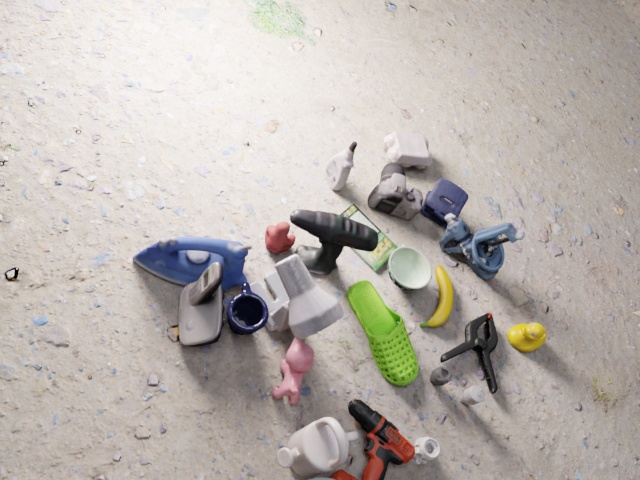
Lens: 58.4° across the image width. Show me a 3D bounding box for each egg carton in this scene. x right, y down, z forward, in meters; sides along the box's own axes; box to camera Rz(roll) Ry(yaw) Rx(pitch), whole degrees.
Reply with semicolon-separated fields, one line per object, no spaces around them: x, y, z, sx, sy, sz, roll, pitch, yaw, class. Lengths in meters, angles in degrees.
0.259;-0.265;1.699;0.151;0.069;0.107;1;63;-22;egg carton

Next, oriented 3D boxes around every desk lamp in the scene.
-0.059;0.133;1.264;0.118;0.213;0.203;-29;76;-32;desk lamp

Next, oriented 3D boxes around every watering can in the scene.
0.001;0.416;1.145;0.173;0.194;0.101;-33;78;-33;watering can

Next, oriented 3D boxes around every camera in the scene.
0.218;-0.146;1.599;0.143;0.100;0.137;18;58;-12;camera

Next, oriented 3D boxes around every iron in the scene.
-0.279;0.031;1.274;0.259;0.141;0.118;7;60;-18;iron

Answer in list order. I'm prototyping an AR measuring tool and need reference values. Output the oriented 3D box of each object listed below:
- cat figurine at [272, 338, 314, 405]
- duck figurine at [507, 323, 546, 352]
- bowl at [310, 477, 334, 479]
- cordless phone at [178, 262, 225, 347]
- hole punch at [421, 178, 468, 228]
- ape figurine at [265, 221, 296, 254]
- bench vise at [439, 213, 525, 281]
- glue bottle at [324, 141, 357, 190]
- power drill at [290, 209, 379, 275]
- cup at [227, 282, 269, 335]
-0.049;0.281;1.245;0.067;0.117;0.128;19;57;-12;cat figurine
0.568;0.252;1.533;0.105;0.086;0.077;9;60;-18;duck figurine
-0.004;0.563;1.135;0.168;0.074;0.167;10;60;-17;bowl
-0.240;0.136;1.206;0.094;0.185;0.147;2;62;-21;cordless phone
0.358;-0.105;1.639;0.109;0.091;0.101;30;56;-4;hole punch
-0.097;-0.013;1.402;0.078;0.092;0.076;40;56;2;ape figurine
0.429;0.003;1.532;0.207;0.219;0.121;28;56;-6;bench vise
0.062;-0.207;1.524;0.037;0.173;0.078;-11;67;-27;glue bottle
0.013;0.005;1.367;0.230;0.208;0.075;8;60;-18;power drill
-0.170;0.162;1.275;0.092;0.095;0.117;2;62;-21;cup
